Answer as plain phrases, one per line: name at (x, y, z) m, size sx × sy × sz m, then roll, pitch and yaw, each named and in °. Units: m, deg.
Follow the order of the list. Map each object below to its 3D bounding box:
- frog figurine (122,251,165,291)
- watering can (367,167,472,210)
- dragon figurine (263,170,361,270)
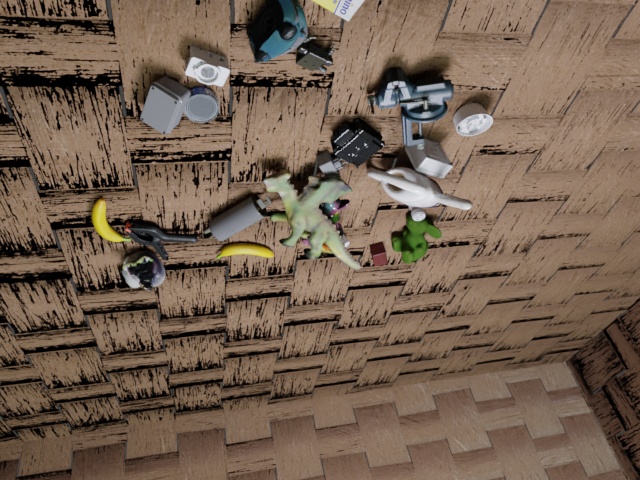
frog figurine at (-0.572, 0.101, 1.668) m, size 0.137 × 0.124 × 0.158 m, roll 26°, pitch -14°, yaw -16°
watering can at (0.301, -0.141, 1.507) m, size 0.350 × 0.103 × 0.224 m, roll 25°, pitch 9°, yaw 30°
dragon figurine at (0.005, -0.076, 1.513) m, size 0.408 × 0.239 × 0.125 m, roll 25°, pitch 27°, yaw -20°
